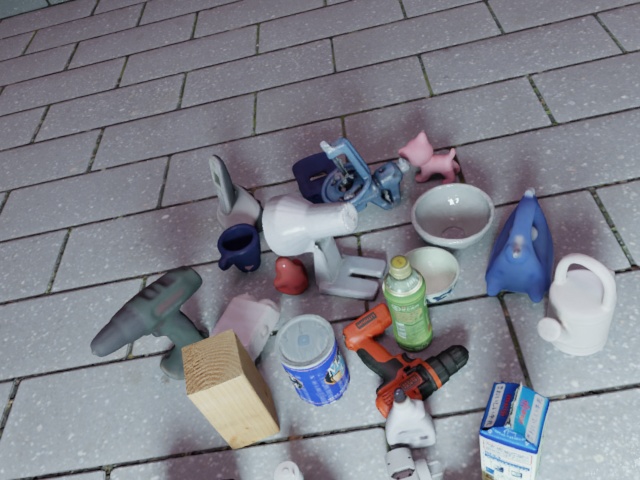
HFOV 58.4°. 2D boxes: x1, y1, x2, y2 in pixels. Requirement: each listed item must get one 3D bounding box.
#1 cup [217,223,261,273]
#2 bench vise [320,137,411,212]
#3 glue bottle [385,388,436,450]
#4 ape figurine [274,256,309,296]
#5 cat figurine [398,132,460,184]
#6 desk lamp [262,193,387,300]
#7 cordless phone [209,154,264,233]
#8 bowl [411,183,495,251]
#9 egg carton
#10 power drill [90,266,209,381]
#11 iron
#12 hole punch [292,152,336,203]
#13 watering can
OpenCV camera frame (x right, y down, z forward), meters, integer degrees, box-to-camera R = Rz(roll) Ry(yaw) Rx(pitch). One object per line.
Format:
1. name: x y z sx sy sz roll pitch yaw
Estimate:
1. cup: -0.169 0.036 1.225 0.091 0.095 0.118 13 54 27
2. bench vise: 0.082 -0.151 1.232 0.207 0.220 0.121 -33 48 -14
3. glue bottle: 0.131 0.268 0.868 0.078 0.173 0.037 -12 46 6
4. ape figurine: -0.064 0.066 1.168 0.078 0.092 0.076 -33 48 -13
5. cat figurine: 0.245 -0.188 1.287 0.127 0.118 0.067 8 52 23
6. desk lamp: 0.010 0.004 1.117 0.202 0.214 0.118 6 51 22
7. cordless phone: -0.195 -0.095 1.290 0.094 0.185 0.147 -38 49 -18
8. bowl: 0.271 -0.035 1.169 0.167 0.075 0.167 -9 47 10
9. egg carton: -0.144 0.175 1.108 0.107 0.069 0.150 10 52 25
10. power drill: -0.292 0.168 1.063 0.075 0.209 0.230 19 57 30
11. iron: 0.381 -0.015 1.072 0.118 0.142 0.258 7 51 22
12. hole punch: 0.001 -0.141 1.337 0.108 0.091 0.101 -22 46 -4
13. watering can: 0.417 0.101 0.918 0.100 0.194 0.173 13 54 27
